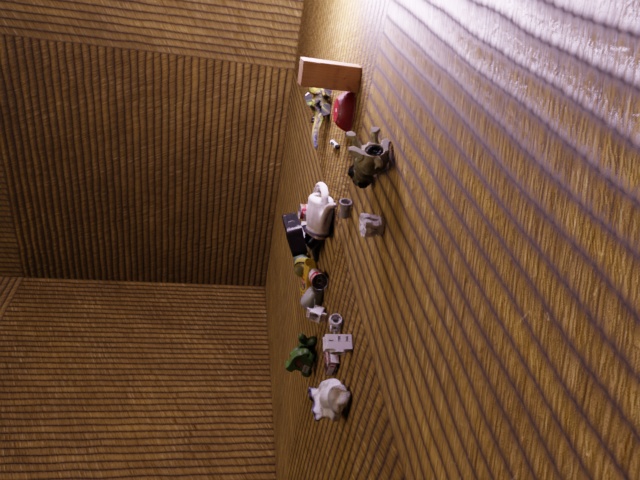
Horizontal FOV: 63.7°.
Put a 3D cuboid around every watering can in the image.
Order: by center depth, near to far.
[{"bbox_3d":[0.006,-0.103,2.041,0.353,0.104,0.221,-116,31,-68],"label":"watering can"}]

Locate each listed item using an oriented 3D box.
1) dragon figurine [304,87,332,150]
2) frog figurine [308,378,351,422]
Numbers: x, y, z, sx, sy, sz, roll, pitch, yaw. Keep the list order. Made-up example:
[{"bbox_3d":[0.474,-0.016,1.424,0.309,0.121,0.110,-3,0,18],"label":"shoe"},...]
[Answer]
[{"bbox_3d":[0.002,-0.604,2.333,0.243,0.122,0.409,-26,-58,-83],"label":"dragon figurine"},{"bbox_3d":[0.051,0.522,1.700,0.157,0.121,0.141,-31,36,32],"label":"frog figurine"}]
